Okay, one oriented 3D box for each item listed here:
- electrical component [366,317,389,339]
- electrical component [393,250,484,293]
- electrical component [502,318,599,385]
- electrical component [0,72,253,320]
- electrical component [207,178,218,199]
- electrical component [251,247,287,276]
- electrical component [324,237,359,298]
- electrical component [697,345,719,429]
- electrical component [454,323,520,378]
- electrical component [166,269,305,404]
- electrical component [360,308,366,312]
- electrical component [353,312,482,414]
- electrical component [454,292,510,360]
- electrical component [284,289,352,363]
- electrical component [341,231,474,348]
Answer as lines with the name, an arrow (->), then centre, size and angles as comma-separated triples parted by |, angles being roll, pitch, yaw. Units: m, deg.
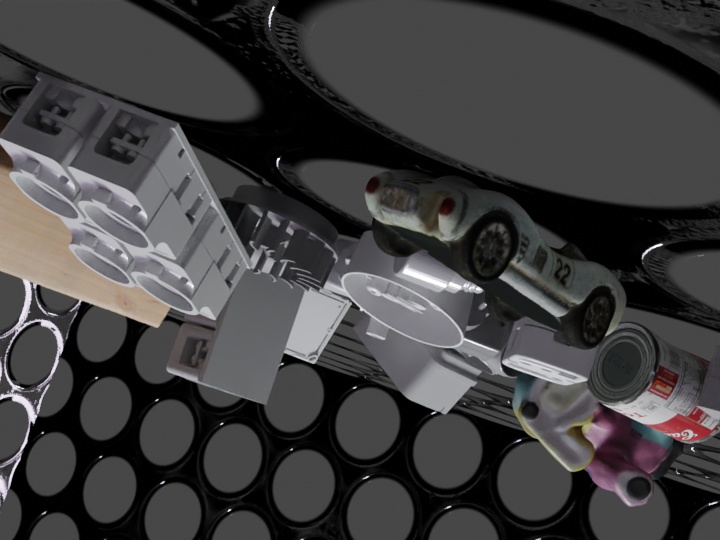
electrical component -> 0.024, 0.029, 0.938 | 0.048, 0.062, 0.048 | 19, 172, 3
electrical component -> 0.059, -0.004, 0.718 | 0.078, 0.040, 0.040 | 21, 172, -12
electrical component -> 0.143, 0.047, 0.790 | 0.054, 0.059, 0.095 | 19, 172, 2
electrical component -> -0.153, -0.039, 0.724 | 0.105, 0.060, 0.186 | 22, 159, 19
electrical component -> -0.131, -0.061, 0.805 | 0.035, 0.035, 0.061 | 17, 169, 18
electrical component -> -0.077, -0.019, 0.913 | 0.077, 0.044, 0.079 | 17, 171, 17
electrical component -> 0.000, 0.000, 0.869 | 0.077, 0.043, 0.079 | 19, 172, 3
electrical component -> 0.295, 0.095, 0.768 | 0.089, 0.055, 0.050 | 13, 170, 38
electrical component -> 0.108, 0.054, 0.965 | 0.077, 0.044, 0.079 | 25, 164, 52
electrical component -> -0.116, 0.041, 1.031 | 0.062, 0.150, 0.089 | 10, 168, 42
electrical component -> 0.035, 0.031, 0.989 | 0.081, 0.043, 0.043 | 19, 172, 8
electrical component -> 0.056, 0.077, 1.047 | 0.078, 0.057, 0.113 | 28, -163, -47
electrical component -> 0.084, 0.032, 0.883 | 0.083, 0.047, 0.075 | 21, 161, -5
electrical component -> -0.056, 0.035, 1.108 | 0.062, 0.096, 0.061 | 23, -162, -26
electrical component -> 0.037, 0.012, 0.788 | 0.099, 0.064, 0.099 | 19, 172, 3
